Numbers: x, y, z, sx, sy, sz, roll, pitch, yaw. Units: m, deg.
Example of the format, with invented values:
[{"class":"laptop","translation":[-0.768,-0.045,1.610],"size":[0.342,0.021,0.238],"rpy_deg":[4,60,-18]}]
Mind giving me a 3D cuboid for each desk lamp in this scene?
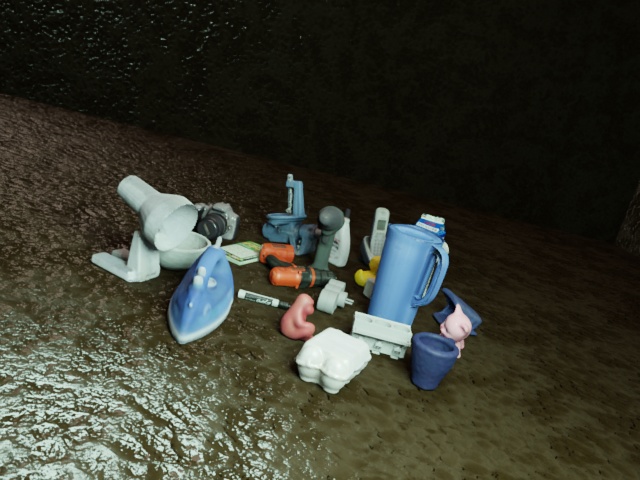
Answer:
[{"class":"desk lamp","translation":[-0.379,-0.020,1.238],"size":[0.202,0.213,0.118],"rpy_deg":[21,17,23]}]

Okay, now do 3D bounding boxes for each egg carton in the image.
[{"class":"egg carton","translation":[0.026,0.217,1.050],"size":[0.107,0.069,0.151],"rpy_deg":[21,16,21]}]

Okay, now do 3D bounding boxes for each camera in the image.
[{"class":"camera","translation":[-0.314,-0.057,1.646],"size":[0.143,0.101,0.137],"rpy_deg":[17,15,6]}]

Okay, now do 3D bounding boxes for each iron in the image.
[{"class":"iron","translation":[-0.230,0.088,1.131],"size":[0.118,0.141,0.258],"rpy_deg":[14,15,-4]}]

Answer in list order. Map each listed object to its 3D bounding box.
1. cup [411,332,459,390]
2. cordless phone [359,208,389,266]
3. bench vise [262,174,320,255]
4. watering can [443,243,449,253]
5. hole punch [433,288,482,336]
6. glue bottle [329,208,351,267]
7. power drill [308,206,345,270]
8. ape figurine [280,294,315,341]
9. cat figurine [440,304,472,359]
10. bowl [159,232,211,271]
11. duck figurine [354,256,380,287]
[{"class":"cup","translation":[0.220,0.237,1.113],"size":[0.091,0.095,0.118],"rpy_deg":[26,19,36]},{"class":"cordless phone","translation":[0.207,-0.006,1.796],"size":[0.148,0.185,0.093],"rpy_deg":[3,19,-36]},{"class":"bench vise","translation":[-0.063,-0.077,1.726],"size":[0.207,0.220,0.122],"rpy_deg":[18,16,13]},{"class":"watering can","translation":[0.311,0.027,1.759],"size":[0.173,0.194,0.100],"rpy_deg":[1,21,-42]},{"class":"hole punch","translation":[0.354,0.179,1.453],"size":[0.101,0.091,0.108],"rpy_deg":[11,16,-15]},{"class":"glue bottle","translation":[0.062,-0.012,1.701],"size":[0.077,0.173,0.037],"rpy_deg":[27,19,37]},{"class":"power drill","translation":[0.014,0.005,1.528],"size":[0.075,0.208,0.230],"rpy_deg":[16,15,6]},{"class":"ape figurine","translation":[-0.038,0.155,1.169],"size":[0.076,0.092,0.078],"rpy_deg":[13,15,-5]},{"class":"cat figurine","translation":[0.305,0.198,1.290],"size":[0.067,0.118,0.128],"rpy_deg":[18,16,13]},{"class":"bowl","translation":[-0.348,0.027,1.364],"size":[0.167,0.075,0.167],"rpy_deg":[14,15,-4]},{"class":"duck figurine","translation":[0.150,0.086,1.601],"size":[0.105,0.086,0.077],"rpy_deg":[6,18,-30]}]
